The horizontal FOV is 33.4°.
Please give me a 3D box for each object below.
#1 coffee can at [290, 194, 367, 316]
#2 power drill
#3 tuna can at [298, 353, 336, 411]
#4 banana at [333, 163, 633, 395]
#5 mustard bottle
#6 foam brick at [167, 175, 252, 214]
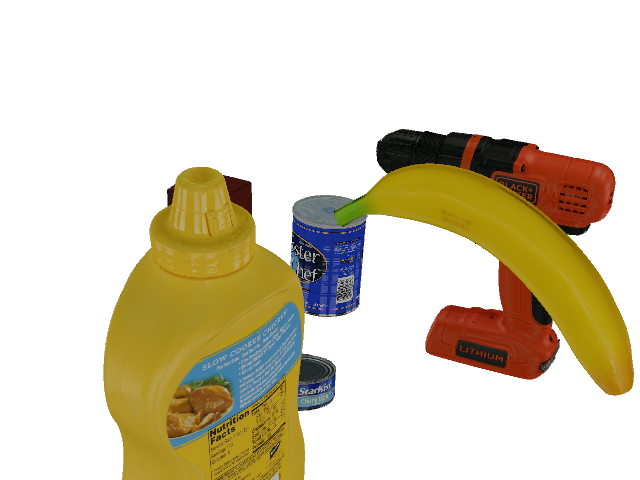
[{"bbox_3d":[0.009,0.020,1.481,0.103,0.140,0.103,3,25,-2],"label":"coffee can"},{"bbox_3d":[0.127,0.008,0.840,0.185,0.188,0.057,14,31,23],"label":"power drill"},{"bbox_3d":[-0.026,0.150,1.135,0.086,0.034,0.086,1,14,0],"label":"tuna can"},{"bbox_3d":[0.107,0.009,0.616,0.198,0.070,0.037,33,20,10],"label":"banana"},{"bbox_3d":[-0.047,0.057,0.450,0.058,0.192,0.096,27,40,33],"label":"mustard bottle"},{"bbox_3d":[-0.092,-0.011,0.886,0.053,0.078,0.051,12,24,24],"label":"foam brick"}]
